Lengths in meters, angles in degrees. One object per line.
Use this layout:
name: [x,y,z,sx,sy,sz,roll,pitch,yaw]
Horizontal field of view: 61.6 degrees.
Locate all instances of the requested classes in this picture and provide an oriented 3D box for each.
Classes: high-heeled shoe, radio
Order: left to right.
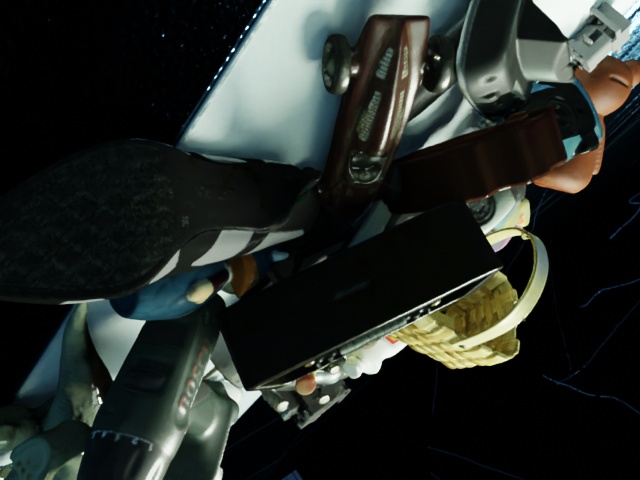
high-heeled shoe: [-0.107,-0.010,0.364,0.249,0.086,0.145,-13,177,-23]
radio: [0.035,0.056,0.483,0.230,0.073,0.131,-24,163,-1]

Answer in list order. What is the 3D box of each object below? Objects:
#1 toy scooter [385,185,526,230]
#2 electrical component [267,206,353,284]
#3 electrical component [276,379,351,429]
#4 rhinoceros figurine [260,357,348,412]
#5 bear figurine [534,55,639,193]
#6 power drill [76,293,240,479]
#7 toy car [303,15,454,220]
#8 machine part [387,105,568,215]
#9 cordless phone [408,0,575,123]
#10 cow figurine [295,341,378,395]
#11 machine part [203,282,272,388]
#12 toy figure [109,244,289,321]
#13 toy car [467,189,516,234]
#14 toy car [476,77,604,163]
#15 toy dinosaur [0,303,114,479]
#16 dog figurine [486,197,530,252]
toy scooter: [0.169,-0.046,0.698,0.184,0.075,0.135,-23,-169,14]
electrical component: [-0.001,-0.002,0.558,0.119,0.048,0.074,-22,154,-36]
electrical component: [-0.029,0.258,0.944,0.134,0.115,0.058,-20,150,-46]
rhinoceros figurine: [-0.021,0.204,0.863,0.190,0.112,0.073,-7,115,-35]
bear figurine: [0.351,-0.170,0.760,0.120,0.132,0.195,11,101,-22]
power drill: [-0.135,0.167,0.467,0.207,0.086,0.232,79,20,-57]
toy car: [0.037,-0.080,0.416,0.089,0.053,0.202,-1,150,-12]
machine part: [0.147,-0.078,0.533,0.179,0.056,0.179,-19,-171,3]
cordless phone: [0.120,-0.133,0.480,0.184,0.089,0.146,-36,163,23]
cow figurine: [0.027,0.094,0.698,0.195,0.085,0.127,-39,-160,4]
machine part: [-0.048,0.089,0.620,0.243,0.079,0.079,-38,159,-2]
toy figure: [-0.092,0.024,0.431,0.154,0.064,0.057,-11,148,-50]
toy car: [0.122,0.003,0.592,0.202,0.056,0.073,-40,-173,2]
toy car: [0.257,-0.130,0.664,0.162,0.109,0.103,-23,172,-20]
toy dinosaur: [-0.244,0.207,0.486,0.404,0.131,0.192,-50,171,12]
dog figurine: [0.205,0.000,0.835,0.219,0.108,0.191,-38,160,3]
